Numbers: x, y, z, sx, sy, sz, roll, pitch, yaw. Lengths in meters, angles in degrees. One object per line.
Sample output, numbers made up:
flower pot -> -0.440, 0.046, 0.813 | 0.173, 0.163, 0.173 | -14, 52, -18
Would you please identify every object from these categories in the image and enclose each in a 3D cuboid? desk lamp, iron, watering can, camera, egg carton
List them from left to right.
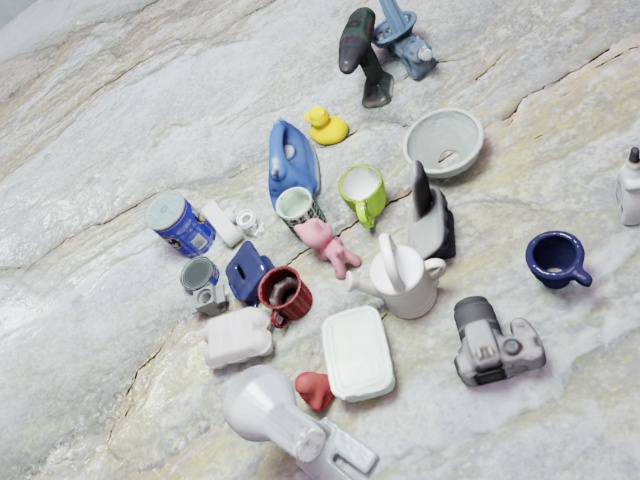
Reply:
egg carton -> -0.164, 0.197, 1.150 | 0.150, 0.070, 0.107 | -20, 55, 13
iron -> -0.080, -0.201, 1.308 | 0.118, 0.142, 0.258 | -16, 56, 15
desk lamp -> -0.033, 0.311, 0.930 | 0.202, 0.214, 0.118 | 26, 74, 34
watering can -> 0.132, 0.063, 1.018 | 0.173, 0.195, 0.100 | -34, 53, 3
camera -> 0.284, 0.156, 0.952 | 0.143, 0.101, 0.136 | -19, 55, 13

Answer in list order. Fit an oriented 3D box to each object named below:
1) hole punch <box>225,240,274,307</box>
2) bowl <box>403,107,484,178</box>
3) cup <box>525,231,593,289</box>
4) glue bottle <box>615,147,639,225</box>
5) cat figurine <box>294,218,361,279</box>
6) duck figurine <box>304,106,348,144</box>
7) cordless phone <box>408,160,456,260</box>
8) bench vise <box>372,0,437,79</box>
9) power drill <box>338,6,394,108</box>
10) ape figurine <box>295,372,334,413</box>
hole punch -> -0.149, 0.073, 1.205 | 0.101, 0.091, 0.108 | -37, 53, 0
bowl -> 0.260, -0.188, 1.188 | 0.167, 0.075, 0.167 | -11, 57, 18
cup -> 0.407, 0.051, 0.963 | 0.092, 0.095, 0.117 | -42, 53, -4
glue bottle -> 0.519, -0.098, 0.953 | 0.037, 0.174, 0.078 | -9, 58, 20
cat figurine -> 0.011, 0.004, 1.158 | 0.067, 0.118, 0.127 | -45, 53, -6
duck figurine -> 0.011, -0.278, 1.349 | 0.104, 0.086, 0.077 | 13, 67, 30
cordless phone -> 0.190, -0.049, 1.066 | 0.094, 0.186, 0.147 | -12, 57, 18
bench vise -> 0.190, -0.494, 1.314 | 0.206, 0.220, 0.121 | 31, 77, 35
power drill -> 0.103, -0.406, 1.308 | 0.075, 0.209, 0.229 | -5, 59, 22
ape figurine -> -0.016, 0.266, 1.026 | 0.076, 0.092, 0.077 | -22, 54, 11
